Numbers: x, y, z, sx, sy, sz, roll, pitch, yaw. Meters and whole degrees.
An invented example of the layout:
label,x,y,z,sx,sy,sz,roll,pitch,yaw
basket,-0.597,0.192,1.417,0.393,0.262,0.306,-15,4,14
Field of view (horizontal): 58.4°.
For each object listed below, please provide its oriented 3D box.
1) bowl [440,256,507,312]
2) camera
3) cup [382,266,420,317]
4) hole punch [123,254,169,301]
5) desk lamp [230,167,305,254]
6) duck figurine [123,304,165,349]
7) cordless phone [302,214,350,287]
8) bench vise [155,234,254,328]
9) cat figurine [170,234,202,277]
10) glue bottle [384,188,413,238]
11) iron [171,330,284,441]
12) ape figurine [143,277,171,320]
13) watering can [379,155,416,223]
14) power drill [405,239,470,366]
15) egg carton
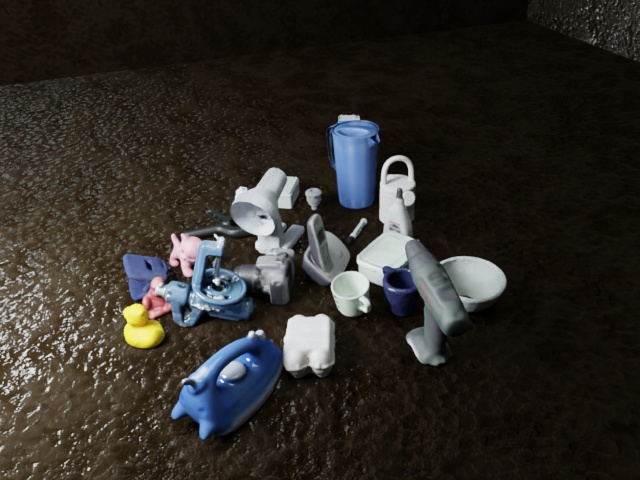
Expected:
label,x,y,z,sx,sy,sz,roll,pitch,yaw
bowl,0.335,0.112,1.304,0.167,0.075,0.167,-2,34,2
camera,-0.133,0.076,1.374,0.136,0.101,0.143,1,34,6
cup,0.177,0.118,1.291,0.092,0.095,0.117,-21,38,-25
hole punch,-0.423,0.079,1.402,0.101,0.091,0.108,-16,35,-18
desk lamp,-0.133,-0.066,1.486,0.117,0.214,0.203,10,36,20
duck figurine,-0.389,0.182,1.249,0.104,0.086,0.078,20,40,31
cordless phone,0.013,0.005,1.393,0.094,0.185,0.148,8,35,17
bench vise,-0.258,0.095,1.248,0.207,0.220,0.121,-12,34,-12
cat figurine,-0.336,0.025,1.453,0.127,0.118,0.067,26,44,37
glue bottle,0.203,-0.059,1.485,0.077,0.173,0.037,19,39,29
iron,-0.160,0.246,1.083,0.118,0.141,0.259,21,40,32
ape figurine,-0.371,0.127,1.325,0.077,0.092,0.076,4,34,11
watering can,0.220,-0.140,1.587,0.101,0.194,0.172,-23,38,-26
power drill,0.223,0.137,1.155,0.076,0.209,0.229,-12,34,-13
egg carton,-0.022,0.216,1.183,0.107,0.069,0.150,-2,34,1
